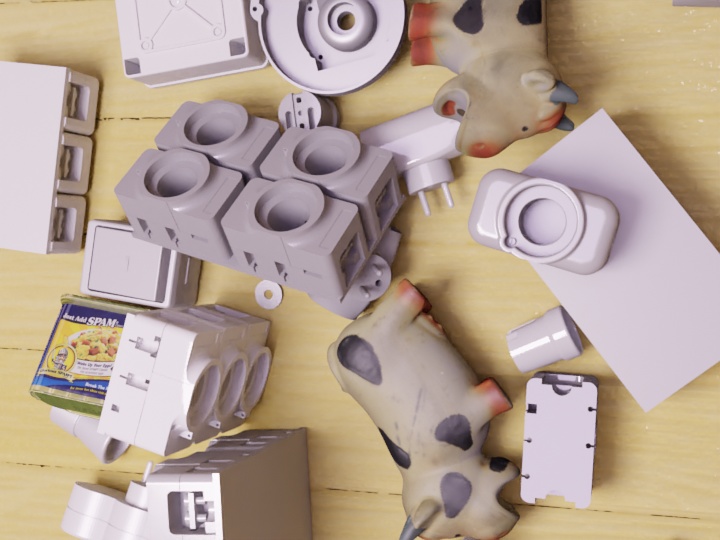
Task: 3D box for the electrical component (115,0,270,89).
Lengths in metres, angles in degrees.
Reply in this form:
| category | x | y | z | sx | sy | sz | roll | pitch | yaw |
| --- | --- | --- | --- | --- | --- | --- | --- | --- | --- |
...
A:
| category | x | y | z | sx | sy | sz | roll | pitch | yaw |
| --- | --- | --- | --- | --- | --- | --- | --- | --- | --- |
| electrical component | -0.135 | -0.209 | 0.857 | 0.109 | 0.056 | 0.108 | -7 | 89 | 14 |

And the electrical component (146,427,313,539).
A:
| category | x | y | z | sx | sy | sz | roll | pitch | yaw |
| --- | --- | --- | --- | --- | --- | --- | --- | --- | --- |
| electrical component | -0.093 | 0.182 | 0.786 | 0.060 | 0.186 | 0.105 | -3 | 90 | 15 |

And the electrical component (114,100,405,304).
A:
| category | x | y | z | sx | sy | sz | roll | pitch | yaw |
| --- | --- | --- | --- | --- | --- | --- | --- | --- | --- |
| electrical component | -0.076 | -0.058 | 0.799 | 0.186 | 0.060 | 0.105 | 17 | 57 | 24 |

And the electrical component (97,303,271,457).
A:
| category | x | y | z | sx | sy | sz | roll | pitch | yaw |
| --- | --- | --- | --- | --- | --- | --- | --- | --- | --- |
| electrical component | -0.124 | 0.079 | 0.810 | 0.062 | 0.150 | 0.089 | 17 | 95 | 15 |

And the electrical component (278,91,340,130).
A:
| category | x | y | z | sx | sy | sz | roll | pitch | yaw |
| --- | --- | --- | --- | --- | --- | --- | --- | --- | --- |
| electrical component | -0.040 | -0.120 | 0.839 | 0.040 | 0.046 | 0.040 | 0 | 91 | 14 |

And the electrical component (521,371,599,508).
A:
| category | x | y | z | sx | sy | sz | roll | pitch | yaw |
| --- | --- | --- | --- | --- | --- | --- | --- | --- | --- |
| electrical component | 0.148 | 0.122 | 0.790 | 0.050 | 0.056 | 0.089 | 3 | 92 | 14 |

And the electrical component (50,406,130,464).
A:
| category | x | y | z | sx | sy | sz | roll | pitch | yaw |
| --- | --- | --- | --- | --- | --- | --- | --- | --- | --- |
| electrical component | -0.224 | 0.126 | 0.894 | 0.065 | 0.044 | 0.044 | 29 | 98 | 17 |

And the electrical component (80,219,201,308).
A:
| category | x | y | z | sx | sy | sz | roll | pitch | yaw |
| --- | --- | --- | --- | --- | --- | --- | --- | --- | --- |
| electrical component | -0.183 | -0.006 | 0.870 | 0.096 | 0.061 | 0.061 | 9 | 93 | 14 |

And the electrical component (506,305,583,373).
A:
| category | x | y | z | sx | sy | sz | roll | pitch | yaw |
| --- | --- | --- | --- | --- | --- | --- | --- | --- | --- |
| electrical component | 0.137 | 0.053 | 0.801 | 0.046 | 0.040 | 0.040 | -25 | 85 | 19 |

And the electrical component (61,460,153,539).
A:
| category | x | y | z | sx | sy | sz | roll | pitch | yaw |
| --- | --- | --- | --- | --- | --- | --- | --- | --- | --- |
| electrical component | -0.172 | 0.192 | 0.866 | 0.138 | 0.052 | 0.073 | 13 | 82 | 26 |

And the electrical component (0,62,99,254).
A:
| category | x | y | z | sx | sy | sz | roll | pitch | yaw |
| --- | --- | --- | --- | --- | --- | --- | --- | --- | --- |
| electrical component | -0.275 | -0.092 | 0.892 | 0.089 | 0.062 | 0.150 | 8 | 93 | 14 |

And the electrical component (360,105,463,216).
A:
| category | x | y | z | sx | sy | sz | roll | pitch | yaw |
| --- | --- | --- | --- | --- | --- | --- | --- | --- | --- |
| electrical component | 0.049 | -0.081 | 0.818 | 0.077 | 0.044 | 0.079 | -19 | 86 | 14 |

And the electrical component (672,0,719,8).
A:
| category | x | y | z | sx | sy | sz | roll | pitch | yaw |
| --- | --- | --- | --- | --- | --- | --- | --- | --- | --- |
| electrical component | 0.264 | -0.225 | 0.760 | 0.077 | 0.044 | 0.079 | 5 | 92 | 14 |

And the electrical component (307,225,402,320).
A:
| category | x | y | z | sx | sy | sz | roll | pitch | yaw |
| --- | --- | --- | --- | --- | --- | --- | --- | --- | --- |
| electrical component | 0.000 | 0.000 | 0.817 | 0.044 | 0.079 | 0.077 | 26 | 98 | -21 |

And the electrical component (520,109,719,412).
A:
| category | x | y | z | sx | sy | sz | roll | pitch | yaw |
| --- | --- | --- | --- | --- | --- | --- | --- | --- | --- |
| electrical component | 0.191 | -0.007 | 0.775 | 0.105 | 0.060 | 0.186 | -38 | 82 | 12 |

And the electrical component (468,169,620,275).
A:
| category | x | y | z | sx | sy | sz | roll | pitch | yaw |
| --- | --- | --- | --- | --- | --- | --- | --- | --- | --- |
| electrical component | 0.125 | -0.033 | 0.728 | 0.095 | 0.059 | 0.053 | 18 | 96 | 14 |

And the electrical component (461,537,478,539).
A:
| category | x | y | z | sx | sy | sz | roll | pitch | yaw |
| --- | --- | --- | --- | --- | --- | --- | --- | --- | --- |
| electrical component | 0.086 | 0.243 | 0.811 | 0.080 | 0.051 | 0.080 | 0 | 91 | 14 |
